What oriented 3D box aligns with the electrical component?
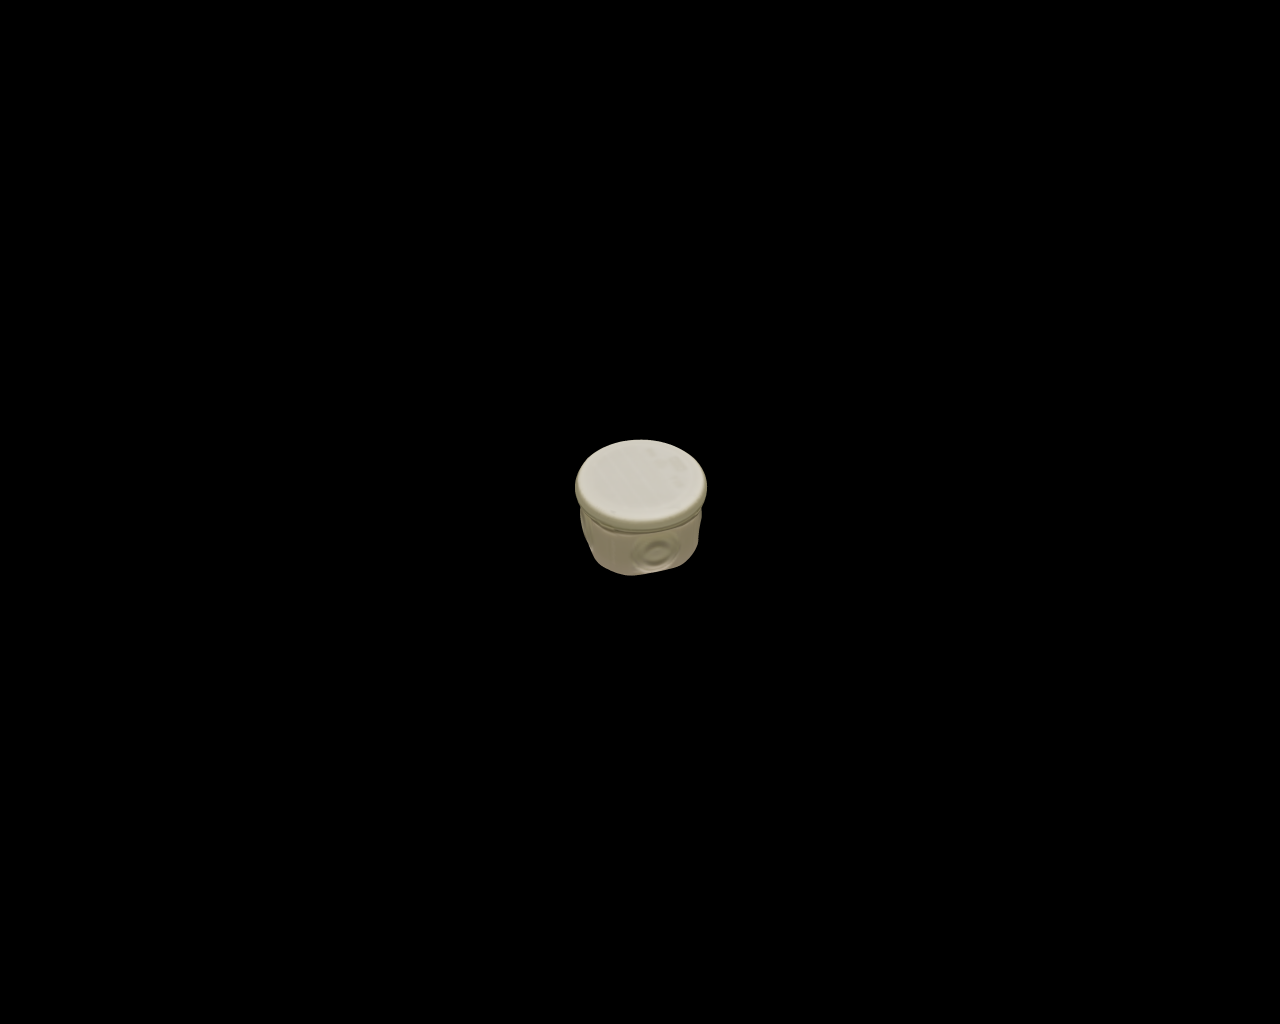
[{"bbox_3d":[0.001,-0.003,0.650,0.080,0.050,0.080,0,42,0],"label":"electrical component"}]
